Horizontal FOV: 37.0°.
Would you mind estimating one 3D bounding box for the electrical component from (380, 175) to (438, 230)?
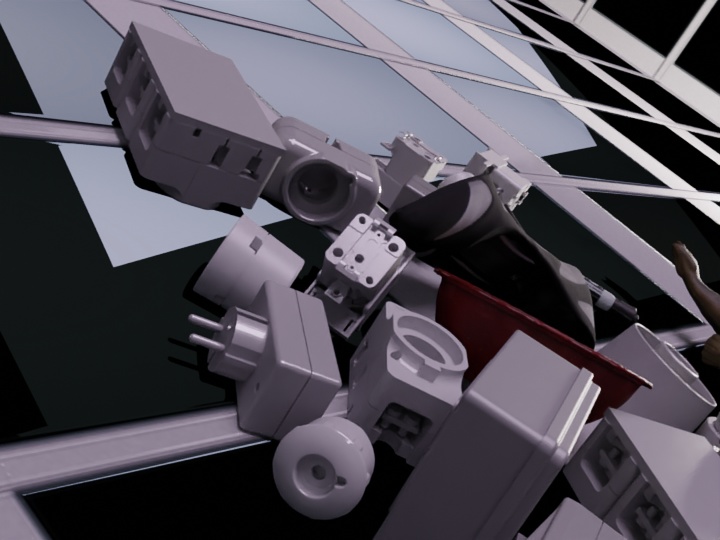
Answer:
[{"bbox_3d":[0.053,-0.035,0.885,0.066,0.047,0.076,33,22,2],"label":"electrical component"}]

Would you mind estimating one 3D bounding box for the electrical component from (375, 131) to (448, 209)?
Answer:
[{"bbox_3d":[0.041,-0.084,0.949,0.081,0.063,0.042,39,25,16],"label":"electrical component"}]

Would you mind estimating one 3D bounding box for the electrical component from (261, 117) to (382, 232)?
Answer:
[{"bbox_3d":[-0.033,-0.073,0.845,0.095,0.053,0.059,25,23,-16],"label":"electrical component"}]

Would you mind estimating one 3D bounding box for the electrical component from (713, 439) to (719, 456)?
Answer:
[{"bbox_3d":[0.261,0.142,0.720,0.054,0.095,0.059,36,23,10],"label":"electrical component"}]

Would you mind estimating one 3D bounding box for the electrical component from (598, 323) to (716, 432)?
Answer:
[{"bbox_3d":[0.233,0.092,0.862,0.099,0.064,0.099,40,16,-14],"label":"electrical component"}]

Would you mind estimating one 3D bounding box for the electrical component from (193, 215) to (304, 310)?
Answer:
[{"bbox_3d":[-0.066,0.002,0.651,0.047,0.055,0.055,34,22,-5],"label":"electrical component"}]

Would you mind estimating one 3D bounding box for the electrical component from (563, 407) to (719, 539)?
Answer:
[{"bbox_3d":[0.195,0.162,0.640,0.089,0.061,0.150,19,26,-28],"label":"electrical component"}]

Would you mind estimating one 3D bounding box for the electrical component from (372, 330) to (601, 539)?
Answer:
[{"bbox_3d":[0.065,0.099,0.547,0.056,0.108,0.109,33,22,11],"label":"electrical component"}]

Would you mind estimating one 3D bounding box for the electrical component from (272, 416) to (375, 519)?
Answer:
[{"bbox_3d":[-0.013,0.094,0.543,0.048,0.048,0.062,35,16,9],"label":"electrical component"}]

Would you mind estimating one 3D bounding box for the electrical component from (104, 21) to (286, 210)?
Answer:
[{"bbox_3d":[-0.127,-0.112,0.797,0.089,0.061,0.150,16,27,-34],"label":"electrical component"}]

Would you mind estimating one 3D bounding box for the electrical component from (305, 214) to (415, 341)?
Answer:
[{"bbox_3d":[0.000,0.000,0.708,0.042,0.063,0.081,35,63,8],"label":"electrical component"}]

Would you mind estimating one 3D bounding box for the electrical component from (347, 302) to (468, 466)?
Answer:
[{"bbox_3d":[0.028,0.063,0.641,0.050,0.055,0.089,27,23,-11],"label":"electrical component"}]

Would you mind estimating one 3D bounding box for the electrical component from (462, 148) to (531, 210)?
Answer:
[{"bbox_3d":[0.140,-0.090,1.117,0.064,0.042,0.081,40,24,11],"label":"electrical component"}]

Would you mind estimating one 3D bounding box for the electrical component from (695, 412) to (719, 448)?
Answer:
[{"bbox_3d":[0.296,0.127,0.849,0.045,0.055,0.045,27,23,-12],"label":"electrical component"}]

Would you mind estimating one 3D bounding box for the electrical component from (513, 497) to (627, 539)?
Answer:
[{"bbox_3d":[0.097,0.157,0.526,0.061,0.061,0.096,37,23,12],"label":"electrical component"}]

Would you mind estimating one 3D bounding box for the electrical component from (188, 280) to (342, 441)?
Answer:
[{"bbox_3d":[-0.058,0.043,0.584,0.076,0.047,0.083,22,24,-22],"label":"electrical component"}]

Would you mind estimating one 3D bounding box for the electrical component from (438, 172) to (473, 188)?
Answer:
[{"bbox_3d":[0.102,-0.055,0.998,0.044,0.044,0.065,13,34,-37],"label":"electrical component"}]
